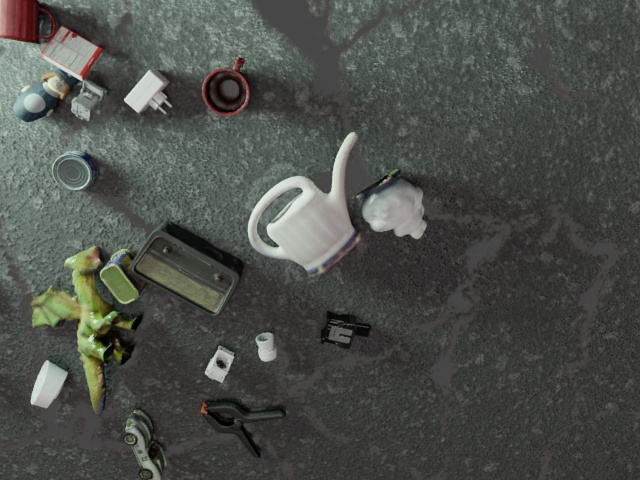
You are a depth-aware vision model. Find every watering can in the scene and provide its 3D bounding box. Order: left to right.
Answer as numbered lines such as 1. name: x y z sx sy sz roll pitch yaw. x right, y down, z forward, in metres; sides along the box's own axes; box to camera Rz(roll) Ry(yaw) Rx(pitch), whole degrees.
1. watering can: 0.003 -0.056 1.117 0.344 0.106 0.222 -38 107 20

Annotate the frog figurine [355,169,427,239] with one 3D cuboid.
1. frog figurine: 0.170 -0.061 1.127 0.138 0.122 0.159 -36 96 -10

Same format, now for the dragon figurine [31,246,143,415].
1. dragon figurine: -0.568 0.208 1.214 0.243 0.123 0.405 25 105 8
